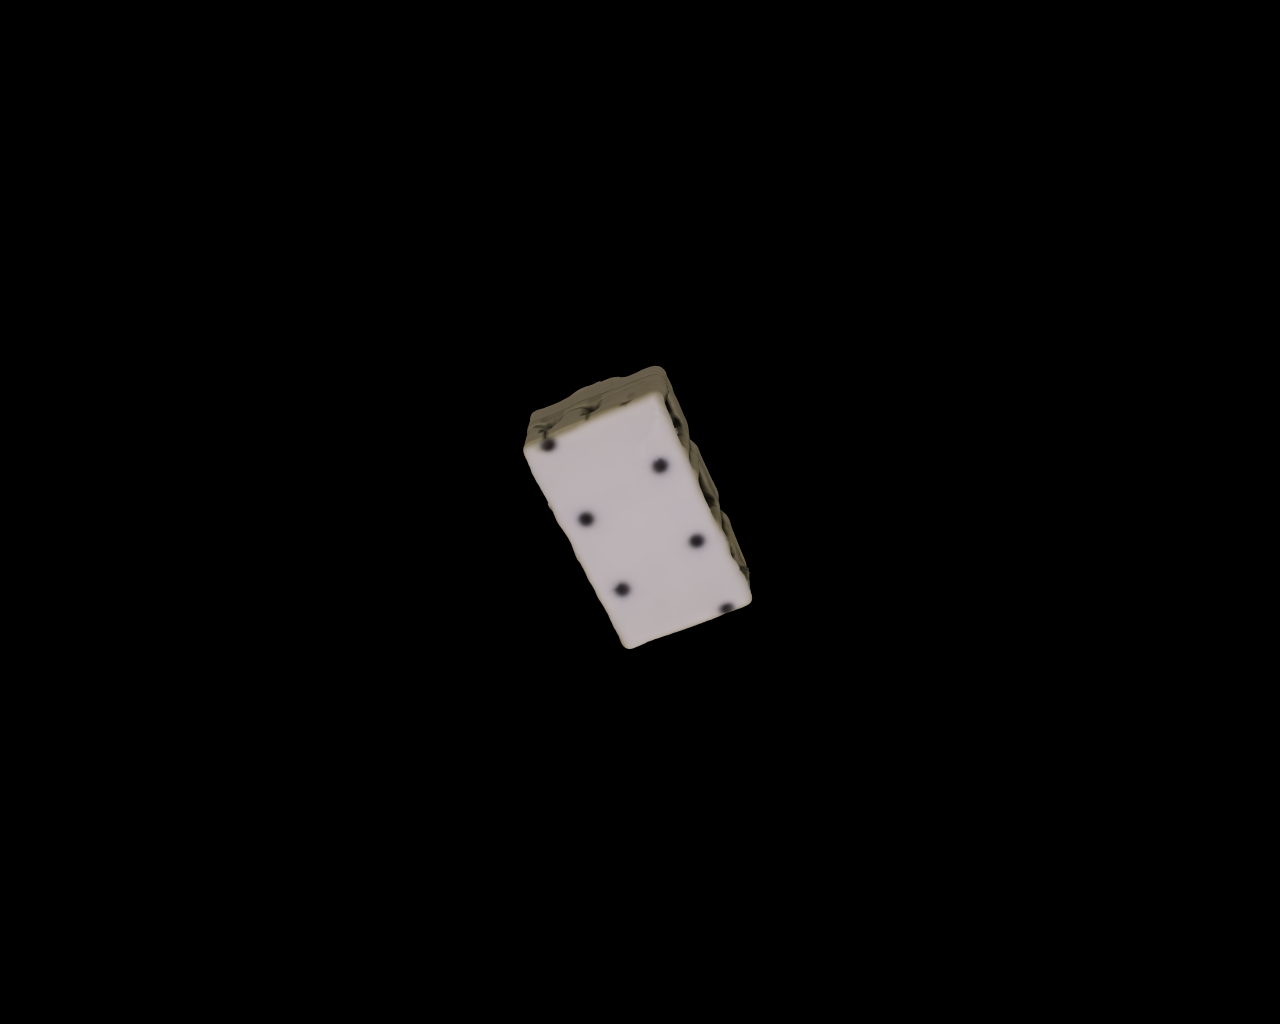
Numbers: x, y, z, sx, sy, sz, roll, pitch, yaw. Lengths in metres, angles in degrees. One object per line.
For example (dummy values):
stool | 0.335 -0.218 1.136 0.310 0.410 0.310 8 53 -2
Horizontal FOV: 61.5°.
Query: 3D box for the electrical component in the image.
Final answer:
electrical component | 0.001 -0.003 0.650 0.089 0.150 0.062 -20 24 9
